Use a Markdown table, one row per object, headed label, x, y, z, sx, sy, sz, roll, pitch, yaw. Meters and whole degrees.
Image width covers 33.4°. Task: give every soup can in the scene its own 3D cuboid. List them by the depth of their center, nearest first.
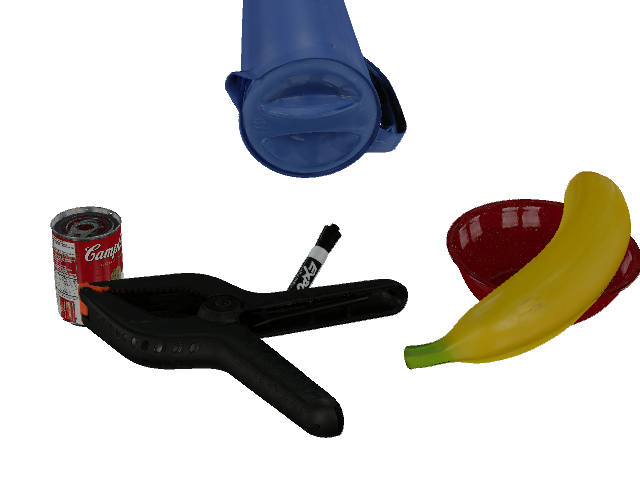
| label | x | y | z | sx | sy | sz | roll | pitch | yaw |
| --- | --- | --- | --- | --- | --- | --- | --- | --- | --- |
| soup can | -0.230 | 0.027 | 1.061 | 0.068 | 0.102 | 0.068 | 2 | 27 | -1 |

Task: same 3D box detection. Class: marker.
| label | x | y | z | sx | sy | sz | roll | pitch | yaw |
| --- | --- | --- | --- | --- | --- | --- | --- | --- | --- |
| marker | -0.015 | 0.036 | 1.019 | 0.020 | 0.121 | 0.020 | 28 | -17 | 9 |

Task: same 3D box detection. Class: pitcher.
| label | x | y | z | sx | sy | sz | roll | pitch | yaw |
| --- | --- | --- | --- | --- | --- | --- | --- | --- | --- |
| pitcher | -0.010 | -0.180 | 1.074 | 0.145 | 0.149 | 0.243 | -19 | 40 | 9 |

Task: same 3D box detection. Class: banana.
| label | x | y | z | sx | sy | sz | roll | pitch | yaw |
| --- | --- | --- | --- | --- | --- | --- | --- | --- | --- |
| banana | 0.122 | 0.010 | 0.559 | 0.070 | 0.037 | 0.197 | 13 | 36 | 37 |

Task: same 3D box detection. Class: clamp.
| label | x | y | z | sx | sy | sz | roll | pitch | yaw |
| --- | --- | --- | --- | --- | --- | --- | --- | --- | --- |
| clamp | -0.053 | 0.052 | 0.679 | 0.210 | 0.036 | 0.164 | 12 | 27 | 22 |

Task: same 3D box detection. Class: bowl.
| label | x | y | z | sx | sy | sz | roll | pitch | yaw |
| --- | --- | --- | --- | --- | --- | --- | --- | --- | --- |
| bowl | 0.185 | 0.027 | 0.904 | 0.162 | 0.055 | 0.162 | 1 | 32 | -1 |
